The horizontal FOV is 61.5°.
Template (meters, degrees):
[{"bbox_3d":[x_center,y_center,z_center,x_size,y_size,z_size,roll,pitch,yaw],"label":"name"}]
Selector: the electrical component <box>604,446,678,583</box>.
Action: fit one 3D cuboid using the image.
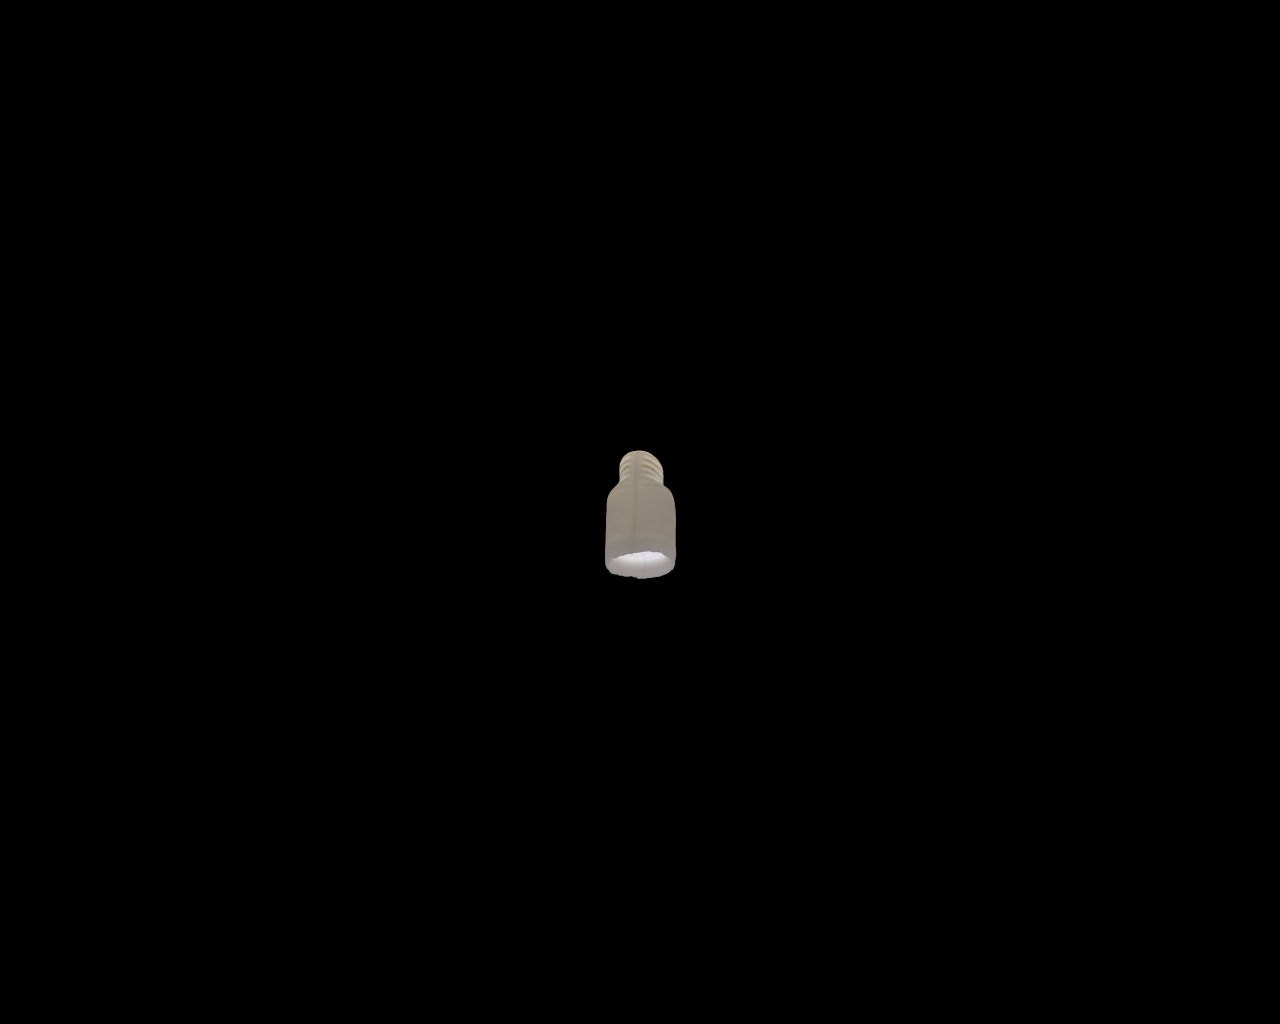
[{"bbox_3d":[0.001,-0.003,0.650,0.043,0.081,0.043,0,-27,0],"label":"electrical component"}]
